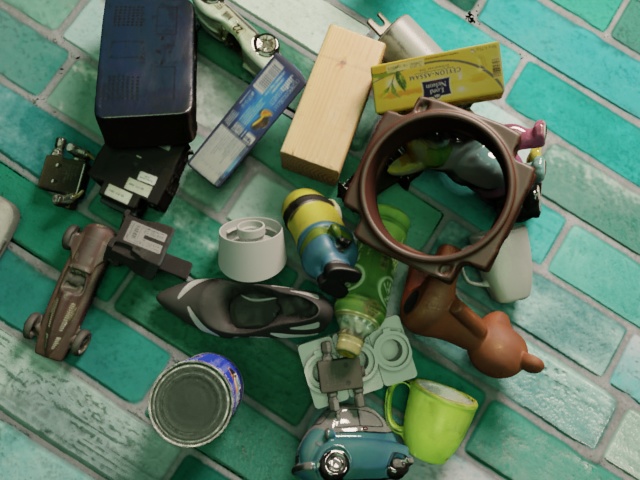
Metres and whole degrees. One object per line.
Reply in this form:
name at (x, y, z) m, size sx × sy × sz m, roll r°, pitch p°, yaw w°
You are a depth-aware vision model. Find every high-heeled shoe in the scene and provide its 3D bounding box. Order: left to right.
high-heeled shoe at (-0.108, 0.092, 0.729) m, size 0.249 × 0.145 × 0.086 m, roll 4°, pitch 81°, yaw -4°

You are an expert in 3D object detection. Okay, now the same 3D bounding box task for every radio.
radio at (-0.244, -0.246, 0.775) m, size 0.131 × 0.073 × 0.229 m, roll -2°, pitch 66°, yaw -9°

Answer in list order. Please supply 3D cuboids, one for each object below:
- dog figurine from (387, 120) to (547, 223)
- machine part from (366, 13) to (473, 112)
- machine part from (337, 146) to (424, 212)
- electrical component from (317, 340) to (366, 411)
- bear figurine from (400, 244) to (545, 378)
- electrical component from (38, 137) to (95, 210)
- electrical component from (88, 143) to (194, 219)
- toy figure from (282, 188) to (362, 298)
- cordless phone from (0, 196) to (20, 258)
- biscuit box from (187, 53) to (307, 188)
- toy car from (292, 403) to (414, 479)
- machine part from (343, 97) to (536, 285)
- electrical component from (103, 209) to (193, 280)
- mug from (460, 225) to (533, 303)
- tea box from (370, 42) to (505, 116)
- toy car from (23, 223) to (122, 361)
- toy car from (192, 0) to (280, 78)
dog figurine at (0.215, -0.110, 0.792) m, size 0.219 × 0.191 × 0.108 m, roll 7°, pitch 61°, yaw 21°
machine part at (0.166, -0.259, 0.829) m, size 0.079 × 0.079 × 0.243 m, roll -42°, pitch 85°, yaw -8°
machine part at (0.089, -0.096, 0.818) m, size 0.139 × 0.039 × 0.084 m, roll -34°, pitch 90°, yaw -17°
electrical component at (0.029, 0.180, 0.721) m, size 0.063 × 0.021 × 0.094 m, roll -8°, pitch 82°, yaw -5°
bear figurine at (0.217, 0.110, 0.759) m, size 0.196 × 0.120 × 0.132 m, roll 24°, pitch 67°, yaw -8°
electrical component at (-0.372, -0.097, 0.792) m, size 0.078 × 0.045 × 0.102 m, roll 18°, pitch 82°, yaw -2°
electrical component at (-0.267, -0.102, 0.793) m, size 0.115 × 0.058 × 0.134 m, roll 25°, pitch 81°, yaw 3°
toy figure at (0.001, -0.005, 0.741) m, size 0.082 × 0.180 × 0.089 m, roll -34°, pitch 128°, yaw 13°
cordless phone at (-0.501, -0.014, 0.703) m, size 0.089 × 0.184 × 0.146 m, roll 26°, pitch 82°, yaw 5°
biscuit box at (-0.104, -0.171, 0.773) m, size 0.059 × 0.063 × 0.202 m, roll 40°, pitch 100°, yaw -15°
toy car at (0.042, 0.276, 0.735) m, size 0.162 × 0.109 × 0.103 m, roll 2°, pitch 64°, yaw -12°
machine part at (0.147, -0.061, 0.675) m, size 0.202 × 0.087 × 0.201 m, roll 27°, pitch 95°, yaw 18°
electrical component at (-0.237, 0.016, 0.763) m, size 0.119 × 0.047 × 0.075 m, roll 26°, pitch 47°, yaw -13°
mug at (0.262, 0.040, 0.790) m, size 0.110 × 0.081 × 0.107 m, roll -16°, pitch 92°, yaw -10°
tea box at (0.163, -0.217, 0.744) m, size 0.170 × 0.098 × 0.068 m, roll -7°, pitch 96°, yaw 19°
toy car at (-0.350, 0.072, 0.767) m, size 0.089 × 0.053 × 0.202 m, roll 22°, pitch 80°, yaw -3°
toy car at (-0.127, -0.314, 0.822) m, size 0.202 × 0.073 × 0.056 m, roll 43°, pitch 81°, yaw 3°
